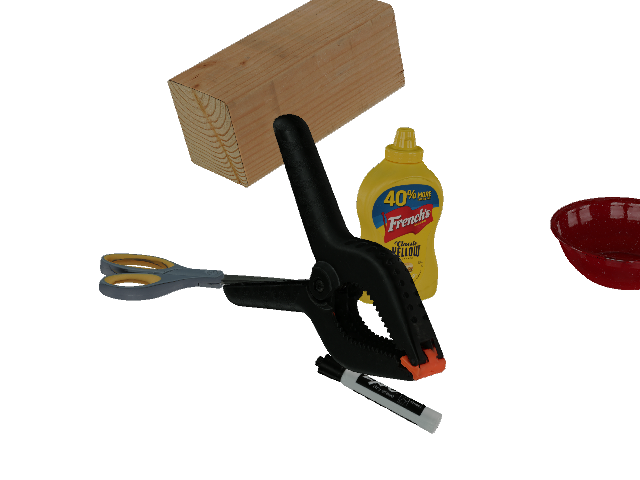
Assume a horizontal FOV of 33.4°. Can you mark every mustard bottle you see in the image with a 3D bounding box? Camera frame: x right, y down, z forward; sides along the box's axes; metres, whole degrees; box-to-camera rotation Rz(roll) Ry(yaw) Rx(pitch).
[{"bbox_3d":[0.086,-0.028,1.165,0.096,0.192,0.058,-3,19,-19],"label":"mustard bottle"}]

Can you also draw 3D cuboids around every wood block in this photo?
[{"bbox_3d":[-0.027,-0.148,1.002,0.205,0.091,0.090,-35,41,-28],"label":"wood block"}]

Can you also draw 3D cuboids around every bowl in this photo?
[{"bbox_3d":[0.330,0.009,1.158,0.162,0.055,0.162,-2,27,1],"label":"bowl"}]

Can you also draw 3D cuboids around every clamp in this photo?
[{"bbox_3d":[0.011,0.018,0.746,0.036,0.165,0.210,-11,35,-40],"label":"clamp"}]

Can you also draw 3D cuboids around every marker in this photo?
[{"bbox_3d":[0.049,0.133,0.935,0.121,0.020,0.020,26,8,17],"label":"marker"}]

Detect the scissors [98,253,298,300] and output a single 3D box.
[{"bbox_3d":[-0.111,0.040,0.967,0.202,0.016,0.096,9,20,12],"label":"scissors"}]
